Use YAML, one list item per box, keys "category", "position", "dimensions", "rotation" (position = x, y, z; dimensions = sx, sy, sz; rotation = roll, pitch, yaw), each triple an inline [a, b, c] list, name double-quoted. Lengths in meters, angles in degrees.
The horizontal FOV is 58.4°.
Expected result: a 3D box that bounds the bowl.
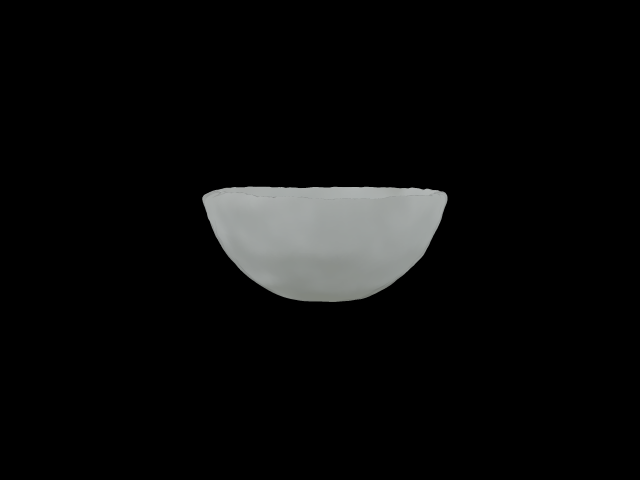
- category: "bowl"
  position: [0.004, 0.001, 0.400]
  dimensions: [0.167, 0.075, 0.167]
  rotation: [0, 7, 0]
